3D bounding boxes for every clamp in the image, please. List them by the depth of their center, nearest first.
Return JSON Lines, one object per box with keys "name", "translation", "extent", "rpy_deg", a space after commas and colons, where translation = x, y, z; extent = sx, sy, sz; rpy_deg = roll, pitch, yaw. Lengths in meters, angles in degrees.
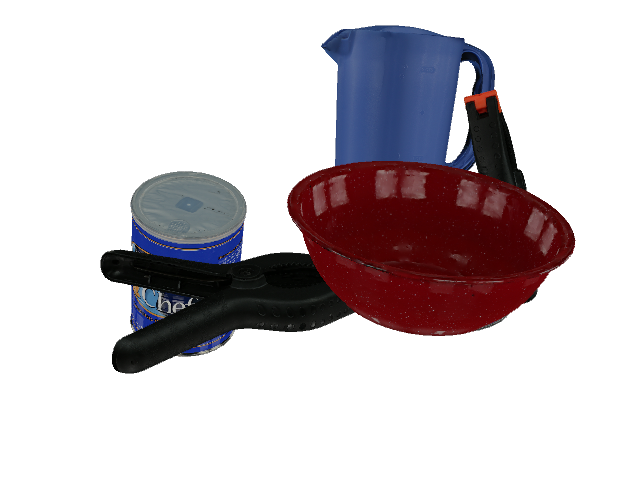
{"name": "clamp", "translation": [-0.062, 0.036, 0.785], "extent": [0.209, 0.036, 0.165], "rpy_deg": [-8, 26, -19]}
{"name": "clamp", "translation": [0.151, -0.034, 0.875], "extent": [0.039, 0.171, 0.120], "rpy_deg": [-17, 20, 12]}

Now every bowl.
{"name": "bowl", "translation": [0.059, 0.009, 0.608], "extent": [0.162, 0.055, 0.162], "rpy_deg": [5, 25, -3]}

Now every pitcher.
{"name": "pitcher", "translation": [0.086, -0.105, 1.137], "extent": [0.149, 0.243, 0.144], "rpy_deg": [11, 13, 31]}

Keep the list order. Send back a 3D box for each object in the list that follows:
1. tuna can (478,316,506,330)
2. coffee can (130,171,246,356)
{"name": "tuna can", "translation": [0.146, 0.055, 1.066], "extent": [0.086, 0.034, 0.086], "rpy_deg": [-9, 25, 4]}
{"name": "coffee can", "translation": [-0.124, 0.022, 0.988], "extent": [0.102, 0.140, 0.103], "rpy_deg": [5, 37, -4]}
